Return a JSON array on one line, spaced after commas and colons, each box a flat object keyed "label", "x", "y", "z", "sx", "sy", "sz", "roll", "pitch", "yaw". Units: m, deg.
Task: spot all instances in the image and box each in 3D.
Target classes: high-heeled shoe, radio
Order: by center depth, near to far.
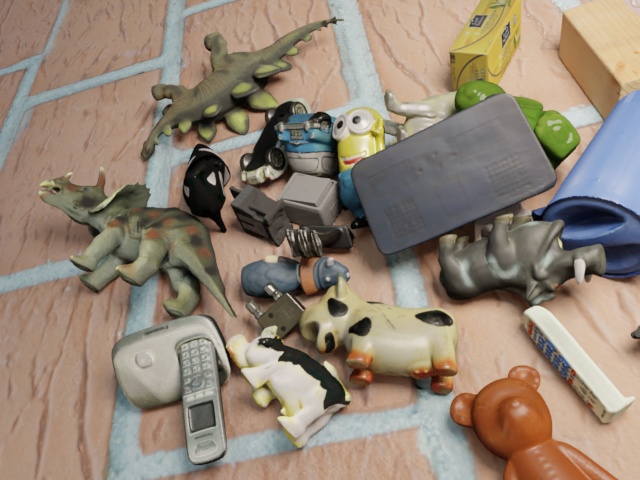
[{"label": "radio", "x": 0.161, "y": -0.082, "z": 0.680, "sx": 0.230, "sy": 0.073, "sz": 0.131, "roll": -24, "pitch": 92, "yaw": 20}, {"label": "high-heeled shoe", "x": -0.201, "y": -0.118, "z": 0.880, "sx": 0.086, "sy": 0.145, "sz": 0.249, "roll": -25, "pitch": 51, "yaw": -3}]

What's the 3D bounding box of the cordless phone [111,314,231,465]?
[{"label": "cordless phone", "x": -0.180, "y": 0.196, "z": 0.670, "sx": 0.147, "sy": 0.088, "sz": 0.184, "roll": -18, "pitch": 54, "yaw": 3}]

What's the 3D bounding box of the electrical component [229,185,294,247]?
[{"label": "electrical component", "x": -0.104, "y": -0.045, "z": 0.837, "sx": 0.119, "sy": 0.074, "sz": 0.048, "roll": 24, "pitch": 62, "yaw": 26}]

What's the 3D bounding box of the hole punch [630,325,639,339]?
[{"label": "hole punch", "x": 0.417, "y": 0.116, "z": 0.545, "sx": 0.142, "sy": 0.092, "sz": 0.116, "roll": -24, "pitch": 20, "yaw": 2}]

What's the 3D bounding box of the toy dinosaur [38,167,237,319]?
[{"label": "toy dinosaur", "x": -0.253, "y": 0.001, "z": 0.830, "sx": 0.405, "sy": 0.131, "sz": 0.192, "roll": 15, "pitch": 59, "yaw": 21}]

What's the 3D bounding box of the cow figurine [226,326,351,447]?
[{"label": "cow figurine", "x": -0.043, "y": 0.160, "z": 0.659, "sx": 0.098, "sy": 0.068, "sz": 0.168, "roll": -35, "pitch": 54, "yaw": -18}]

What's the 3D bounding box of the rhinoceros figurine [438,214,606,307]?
[{"label": "rhinoceros figurine", "x": 0.232, "y": 0.026, "z": 0.640, "sx": 0.190, "sy": 0.073, "sz": 0.112, "roll": -13, "pitch": 79, "yaw": 31}]

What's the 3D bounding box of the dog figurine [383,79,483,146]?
[{"label": "dog figurine", "x": 0.196, "y": -0.156, "z": 0.823, "sx": 0.191, "sy": 0.121, "sz": 0.172, "roll": -7, "pitch": 84, "yaw": -9}]

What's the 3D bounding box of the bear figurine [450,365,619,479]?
[{"label": "bear figurine", "x": 0.211, "y": 0.205, "z": 0.506, "sx": 0.120, "sy": 0.131, "sz": 0.196, "roll": -21, "pitch": 55, "yaw": -2}]

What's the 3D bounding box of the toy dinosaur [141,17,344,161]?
[{"label": "toy dinosaur", "x": -0.165, "y": -0.310, "z": 1.053, "sx": 0.471, "sy": 0.105, "sz": 0.199, "roll": -44, "pitch": 60, "yaw": -6}]

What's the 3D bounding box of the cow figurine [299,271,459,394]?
[{"label": "cow figurine", "x": 0.068, "y": 0.108, "z": 0.652, "sx": 0.195, "sy": 0.085, "sz": 0.127, "roll": 3, "pitch": 48, "yaw": 15}]

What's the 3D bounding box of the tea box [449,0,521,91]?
[{"label": "tea box", "x": 0.287, "y": -0.332, "z": 0.922, "sx": 0.068, "sy": 0.098, "sz": 0.169, "roll": 18, "pitch": 62, "yaw": 29}]

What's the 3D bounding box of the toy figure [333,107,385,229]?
[{"label": "toy figure", "x": 0.064, "y": -0.108, "z": 0.798, "sx": 0.082, "sy": 0.089, "sz": 0.180, "roll": -9, "pitch": 86, "yaw": 7}]

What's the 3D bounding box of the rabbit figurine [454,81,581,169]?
[{"label": "rabbit figurine", "x": 0.269, "y": -0.163, "z": 0.750, "sx": 0.170, "sy": 0.121, "sz": 0.159, "roll": 49, "pitch": 36, "yaw": 12}]

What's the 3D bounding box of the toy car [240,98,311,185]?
[{"label": "toy car", "x": -0.075, "y": -0.172, "z": 0.937, "sx": 0.074, "sy": 0.056, "sz": 0.202, "roll": -4, "pitch": 51, "yaw": 36}]

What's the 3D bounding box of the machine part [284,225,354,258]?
[{"label": "machine part", "x": -0.002, "y": -0.002, "z": 0.748, "sx": 0.084, "sy": 0.139, "sz": 0.039, "roll": 9, "pitch": 99, "yaw": 19}]

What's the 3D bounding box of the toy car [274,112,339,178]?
[{"label": "toy car", "x": -0.005, "y": -0.148, "z": 0.862, "sx": 0.109, "sy": 0.161, "sz": 0.102, "roll": 3, "pitch": 98, "yaw": 22}]

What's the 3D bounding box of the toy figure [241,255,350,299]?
[{"label": "toy figure", "x": -0.033, "y": 0.048, "z": 0.747, "sx": 0.155, "sy": 0.064, "sz": 0.058, "roll": -6, "pitch": 49, "yaw": 13}]

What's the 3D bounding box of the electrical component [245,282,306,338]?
[{"label": "electrical component", "x": -0.051, "y": 0.104, "z": 0.717, "sx": 0.094, "sy": 0.021, "sz": 0.063, "roll": 45, "pitch": 94, "yaw": 4}]
